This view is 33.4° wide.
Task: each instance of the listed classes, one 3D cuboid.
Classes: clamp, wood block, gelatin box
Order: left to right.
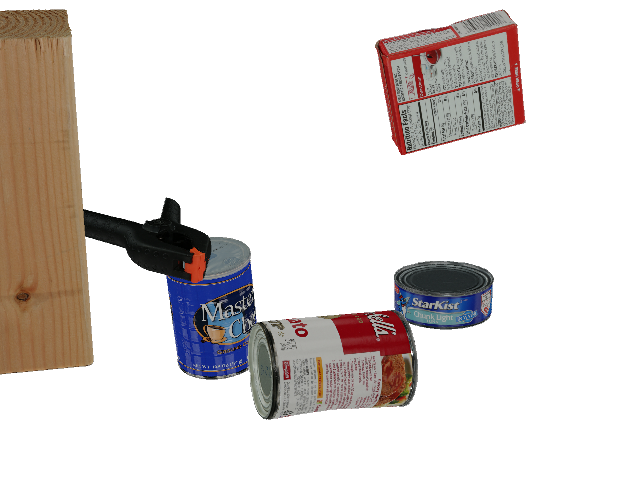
[{"bbox_3d":[-0.193,-0.030,0.654,0.090,0.206,0.090,-4,23,-14],"label":"wood block"},{"bbox_3d":[-0.151,-0.005,1.025,0.120,0.039,0.172,-21,35,-40],"label":"clamp"},{"bbox_3d":[0.086,-0.103,0.698,0.089,0.073,0.030,-14,34,-1],"label":"gelatin box"}]

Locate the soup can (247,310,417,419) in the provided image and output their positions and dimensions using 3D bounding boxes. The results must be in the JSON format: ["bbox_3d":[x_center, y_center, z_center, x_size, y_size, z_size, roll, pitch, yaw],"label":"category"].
[{"bbox_3d":[0.007,0.085,0.734,0.102,0.068,0.069,-3,1,-18],"label":"soup can"}]

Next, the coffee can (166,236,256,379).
[{"bbox_3d":[-0.129,0.080,1.279,0.103,0.140,0.103,-3,25,1],"label":"coffee can"}]

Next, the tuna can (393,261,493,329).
[{"bbox_3d":[0.106,0.047,0.925,0.086,0.034,0.086,-1,17,0],"label":"tuna can"}]
